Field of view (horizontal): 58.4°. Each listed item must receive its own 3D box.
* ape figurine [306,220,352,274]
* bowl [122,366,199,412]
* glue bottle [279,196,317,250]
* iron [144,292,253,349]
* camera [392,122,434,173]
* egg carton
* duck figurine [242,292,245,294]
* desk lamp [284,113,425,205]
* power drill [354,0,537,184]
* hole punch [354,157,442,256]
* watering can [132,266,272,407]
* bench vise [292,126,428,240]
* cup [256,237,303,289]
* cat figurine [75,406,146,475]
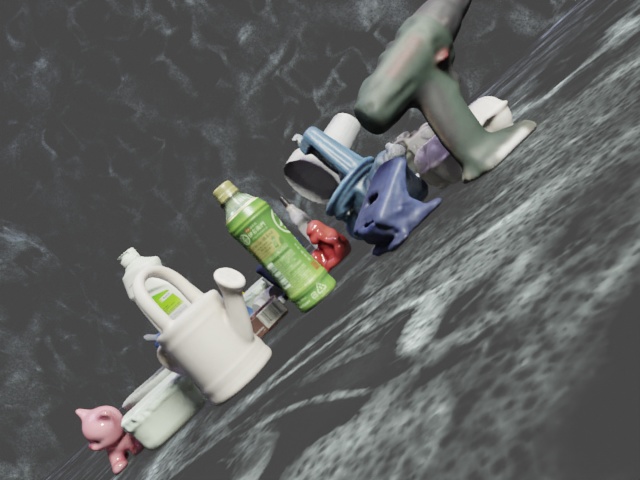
[{"bbox_3d":[0.010,0.004,1.056,0.076,0.092,0.077,-44,4,-32],"label":"ape figurine"},{"bbox_3d":[-0.262,0.260,1.018,0.167,0.075,0.167,-41,3,3],"label":"bowl"},{"bbox_3d":[-0.029,-0.029,1.238,0.037,0.173,0.078,-41,3,3],"label":"glue bottle"},{"bbox_3d":[-0.254,0.192,1.256,0.259,0.141,0.118,-44,4,-41],"label":"iron"},{"bbox_3d":[0.233,-0.221,1.349,0.143,0.101,0.137,-40,4,31],"label":"camera"},{"bbox_3d":[0.208,-0.142,0.836,0.150,0.069,0.107,-42,3,-12],"label":"egg carton"},{"bbox_3d":[-0.205,0.168,1.501,0.077,0.086,0.104,-42,3,-1],"label":"duck figurine"},{"bbox_3d":[0.063,-0.128,1.094,0.204,0.213,0.117,-43,4,-30],"label":"desk lamp"},{"bbox_3d":[0.164,-0.188,0.715,0.230,0.208,0.075,-42,3,-11],"label":"power drill"},{"bbox_3d":[0.087,-0.043,0.747,0.101,0.091,0.108,-43,3,-18],"label":"hole punch"},{"bbox_3d":[-0.155,0.104,0.736,0.173,0.194,0.101,-41,3,3],"label":"watering can"},{"bbox_3d":[0.062,-0.119,0.929,0.207,0.220,0.122,-39,4,39],"label":"bench vise"},{"bbox_3d":[-0.056,0.055,1.132,0.117,0.095,0.092,-40,4,30],"label":"cup"},{"bbox_3d":[-0.336,0.304,0.912,0.067,0.118,0.127,-43,3,-20],"label":"cat figurine"}]
